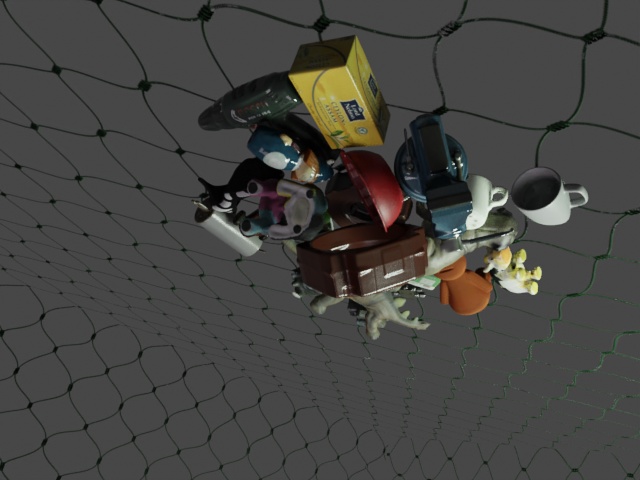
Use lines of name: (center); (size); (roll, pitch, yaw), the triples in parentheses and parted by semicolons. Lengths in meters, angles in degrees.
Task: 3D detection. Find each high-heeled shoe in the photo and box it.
high-heeled shoe: (-0.150, -0.099, 1.149); (0.249, 0.086, 0.145); (2, 154, 33)

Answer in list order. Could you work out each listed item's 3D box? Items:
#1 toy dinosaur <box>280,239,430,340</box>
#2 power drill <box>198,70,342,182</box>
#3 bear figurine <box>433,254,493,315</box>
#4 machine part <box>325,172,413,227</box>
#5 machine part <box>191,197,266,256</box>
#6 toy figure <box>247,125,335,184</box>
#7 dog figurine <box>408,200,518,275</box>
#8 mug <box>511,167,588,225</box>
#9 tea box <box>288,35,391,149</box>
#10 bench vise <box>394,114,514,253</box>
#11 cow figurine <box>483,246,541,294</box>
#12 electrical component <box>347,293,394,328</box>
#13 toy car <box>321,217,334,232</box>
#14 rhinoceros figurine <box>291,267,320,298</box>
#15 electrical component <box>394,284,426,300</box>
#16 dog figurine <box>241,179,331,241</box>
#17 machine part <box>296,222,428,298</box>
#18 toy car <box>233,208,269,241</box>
toy dinosaur: (0.062, 0.090, 1.292); (0.471, 0.105, 0.198); (27, 119, -1)
power drill: (-0.077, -0.193, 0.939); (0.232, 0.086, 0.207); (-18, 130, 44)
bear figurine: (0.298, 0.070, 1.191); (0.120, 0.132, 0.195); (-26, 115, 23)
machine part: (0.093, -0.071, 1.077); (0.179, 0.056, 0.179); (15, 149, 9)
machine part: (-0.221, -0.031, 1.315); (0.079, 0.079, 0.243); (-8, 146, 38)
toy figure: (-0.046, -0.134, 0.891); (0.154, 0.058, 0.064); (27, 168, -20)
dog figurine: (0.269, 0.011, 1.033); (0.191, 0.172, 0.121); (10, 165, 27)
mug: (0.396, -0.070, 0.912); (0.110, 0.081, 0.107); (-12, 153, 36)
tea box: (0.035, -0.220, 0.825); (0.098, 0.068, 0.169); (0, 148, 30)
bench vise: (0.195, -0.085, 0.889); (0.129, 0.223, 0.240); (-24, 176, 4)
cow figurine: (0.399, 0.058, 1.162); (0.167, 0.068, 0.098); (37, 153, -33)
electrical component: (0.136, 0.162, 1.422); (0.115, 0.134, 0.058); (6, 154, 20)
toy car: (-0.002, -0.003, 1.143); (0.074, 0.202, 0.056); (-10, 120, -3)
rhinoceros figurine: (-0.027, 0.115, 1.491); (0.112, 0.073, 0.190); (17, 153, -5)
electrical component: (0.236, 0.137, 1.446); (0.094, 0.021, 0.063); (2, 150, 28)
dog figurine: (-0.047, -0.059, 1.031); (0.192, 0.108, 0.219); (6, -175, 21)
machine part: (0.075, 0.031, 0.961); (0.201, 0.087, 0.202); (-16, -164, -25)
toy car: (-0.108, -0.057, 1.197); (0.202, 0.053, 0.089); (-28, 128, 36)
